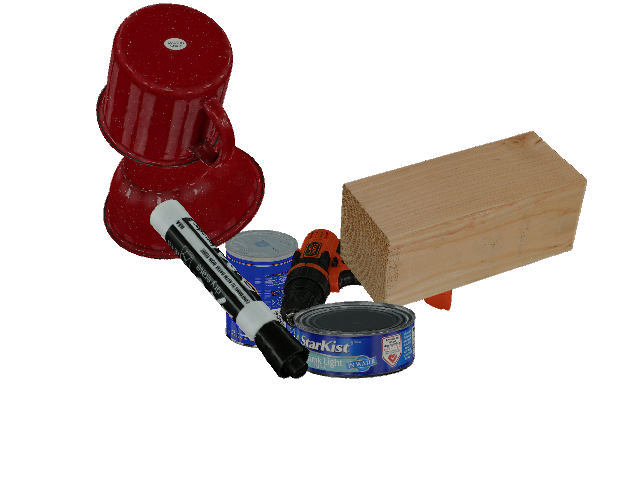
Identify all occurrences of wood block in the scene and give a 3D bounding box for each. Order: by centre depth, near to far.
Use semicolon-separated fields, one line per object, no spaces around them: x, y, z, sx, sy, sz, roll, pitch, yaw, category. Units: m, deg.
0.130;-0.020;0.993;0.205;0.090;0.091;-17;43;-20;wood block

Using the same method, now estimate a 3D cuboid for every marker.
-0.045;0.024;0.529;0.020;0.020;0.121;0;39;-51;marker

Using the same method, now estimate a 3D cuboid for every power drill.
0.054;0.042;1.204;0.188;0.057;0.184;1;29;10;power drill

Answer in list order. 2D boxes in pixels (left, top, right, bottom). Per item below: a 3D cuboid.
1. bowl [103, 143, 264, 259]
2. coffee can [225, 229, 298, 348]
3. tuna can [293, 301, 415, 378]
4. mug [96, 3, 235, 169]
-0.137;-0.059;1.019;0.162;0.162;0.055;0;-42;13;bowl
-0.085;0.068;1.523;0.103;0.140;0.103;2;22;-1;coffee can
0.024;0.069;0.750;0.086;0.034;0.086;-2;11;0;tuna can
-0.100;-0.101;0.744;0.093;0.117;0.082;-30;-17;-28;mug
